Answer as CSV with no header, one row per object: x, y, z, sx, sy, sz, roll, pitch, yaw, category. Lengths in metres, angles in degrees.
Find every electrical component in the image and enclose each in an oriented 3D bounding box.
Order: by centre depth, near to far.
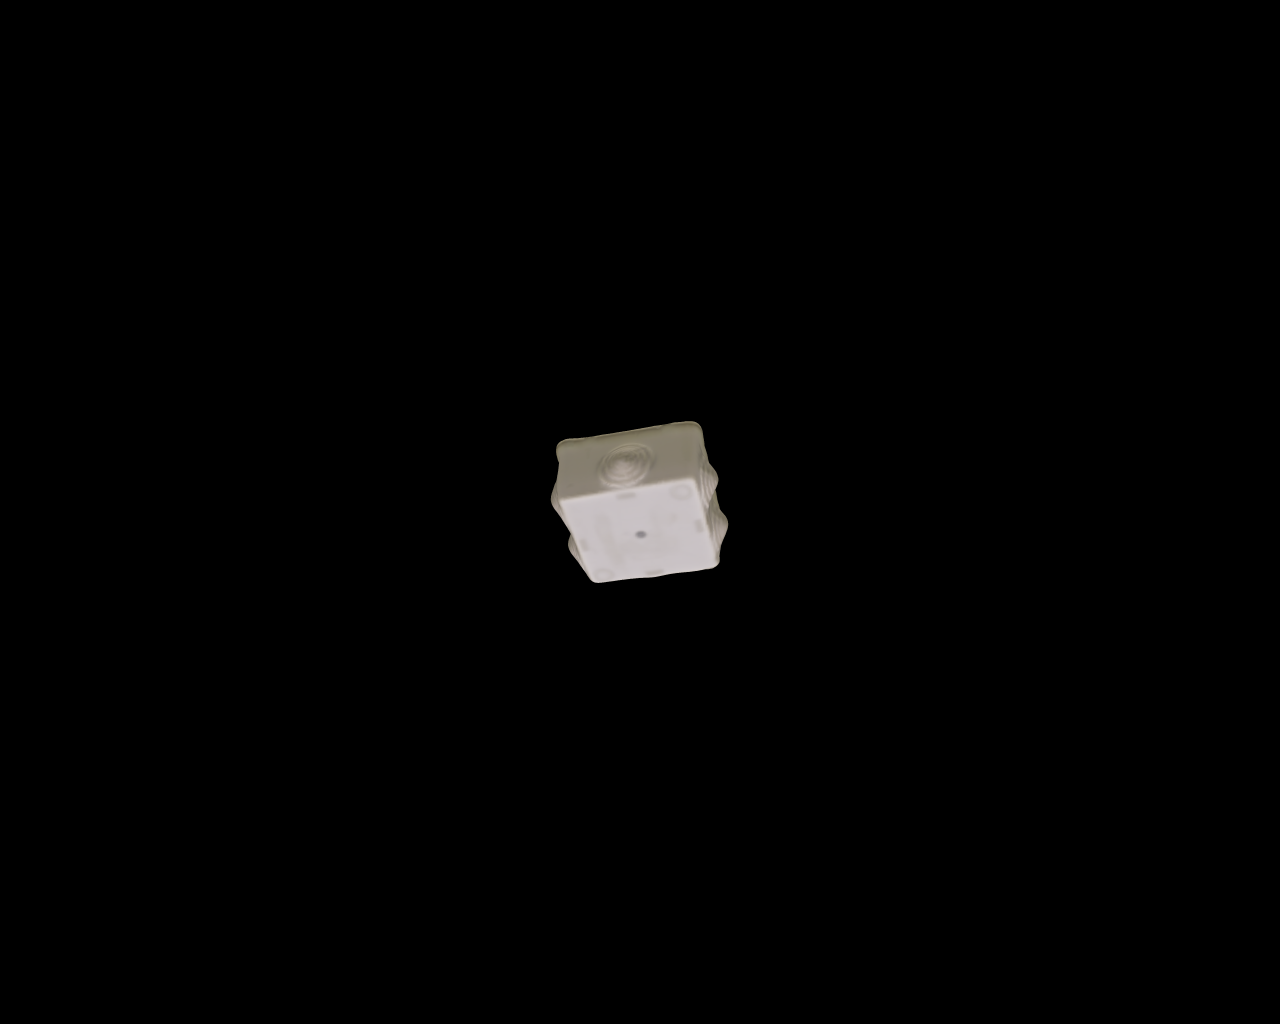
0.001,-0.003,0.650,0.100,0.048,0.099,-8,-43,9,electrical component
